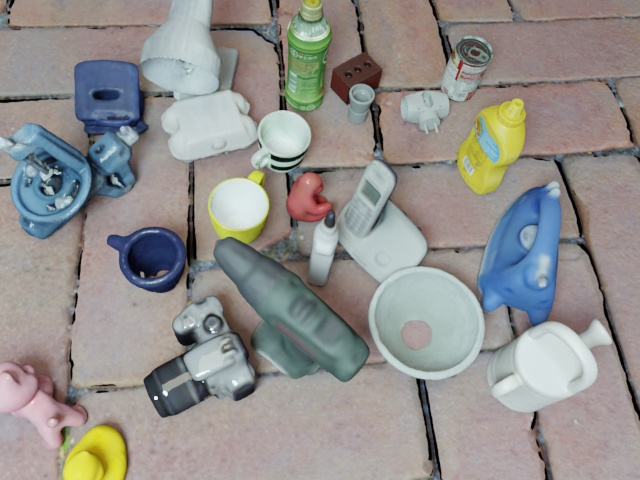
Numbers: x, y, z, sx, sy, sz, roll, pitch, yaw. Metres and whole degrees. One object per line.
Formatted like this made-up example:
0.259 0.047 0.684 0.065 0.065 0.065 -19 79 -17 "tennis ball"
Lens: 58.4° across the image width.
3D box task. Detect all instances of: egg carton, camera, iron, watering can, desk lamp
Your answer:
-0.182 -0.188 0.954 0.150 0.069 0.107 -18 68 -13 "egg carton"
-0.171 0.164 0.773 0.137 0.101 0.143 -26 70 -16 "camera"
0.331 -0.006 0.880 0.118 0.141 0.258 18 65 3 "iron"
0.310 0.161 0.771 0.100 0.194 0.173 39 67 13 "watering can"
-0.205 -0.304 0.927 0.118 0.213 0.203 7 64 -2 "desk lamp"

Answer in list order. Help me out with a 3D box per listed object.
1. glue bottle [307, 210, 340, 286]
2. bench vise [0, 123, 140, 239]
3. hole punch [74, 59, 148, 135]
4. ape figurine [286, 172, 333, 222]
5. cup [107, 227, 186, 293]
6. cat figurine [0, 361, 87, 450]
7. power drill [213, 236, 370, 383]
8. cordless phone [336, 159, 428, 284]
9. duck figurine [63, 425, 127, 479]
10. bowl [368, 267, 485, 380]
0.008 0.003 0.826 0.037 0.173 0.078 10 64 0 "glue bottle"
-0.367 -0.118 0.820 0.121 0.220 0.208 27 65 8 "bench vise"
-0.346 -0.234 0.948 0.109 0.091 0.101 -2 65 -6 "hole punch"
-0.017 -0.073 0.905 0.076 0.092 0.077 -16 67 -13 "ape figurine"
-0.247 0.035 0.829 0.117 0.095 0.092 22 65 5 "cup"
-0.373 0.202 0.726 0.127 0.118 0.067 34 66 10 "cat figurine"
-0.044 0.107 0.753 0.229 0.208 0.076 35 67 11 "power drill"
0.098 -0.026 0.842 0.094 0.185 0.147 -40 74 -21 "cordless phone"
-0.287 0.283 0.714 0.077 0.086 0.104 11 64 0 "duck figurine"
0.148 0.127 0.836 0.167 0.075 0.167 2 65 -5 "bowl"
